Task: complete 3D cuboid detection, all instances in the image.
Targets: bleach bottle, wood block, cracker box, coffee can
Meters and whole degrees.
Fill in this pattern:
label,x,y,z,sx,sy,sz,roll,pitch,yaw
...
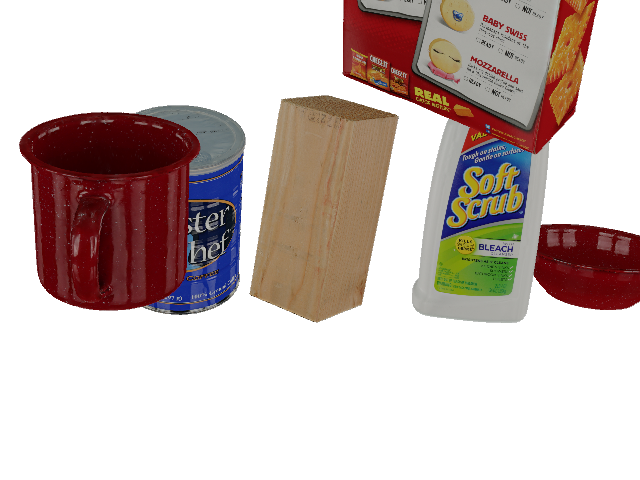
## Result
label,x,y,z,sx,sy,sz,roll,pitch,yaw
bleach bottle,0.133,-0.060,0.871,0.102,0.251,0.068,5,22,9
wood block,0.002,-0.035,1.084,0.090,0.206,0.090,20,20,29
cracker box,0.100,-0.183,0.703,0.164,0.214,0.072,27,50,25
coffee can,-0.115,-0.025,0.874,0.103,0.140,0.103,3,35,-3

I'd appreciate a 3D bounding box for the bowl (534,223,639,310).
label,x,y,z,sx,sy,sz,roll,pitch,yaw
bowl,0.280,0.030,1.095,0.162,0.055,0.162,4,17,-1

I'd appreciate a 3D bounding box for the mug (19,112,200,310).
label,x,y,z,sx,sy,sz,roll,pitch,yaw
mug,-0.112,-0.010,0.564,0.093,0.081,0.117,3,26,-3
